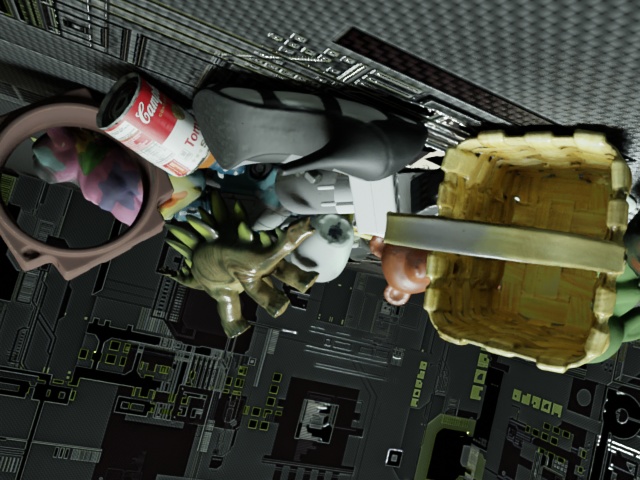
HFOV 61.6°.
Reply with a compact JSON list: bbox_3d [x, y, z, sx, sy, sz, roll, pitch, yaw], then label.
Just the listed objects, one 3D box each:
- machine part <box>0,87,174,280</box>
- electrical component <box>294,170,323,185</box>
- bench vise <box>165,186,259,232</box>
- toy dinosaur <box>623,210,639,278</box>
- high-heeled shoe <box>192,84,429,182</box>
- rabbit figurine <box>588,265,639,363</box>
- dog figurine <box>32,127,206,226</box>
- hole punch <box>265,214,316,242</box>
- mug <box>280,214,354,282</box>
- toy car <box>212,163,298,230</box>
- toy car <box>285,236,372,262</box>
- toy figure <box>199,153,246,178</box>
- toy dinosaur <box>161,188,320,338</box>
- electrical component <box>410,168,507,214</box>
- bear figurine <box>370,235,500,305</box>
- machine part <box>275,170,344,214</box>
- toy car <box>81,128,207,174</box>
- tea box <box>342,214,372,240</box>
[{"bbox_3d":[-0.301,-0.069,0.661,0.201,0.201,0.087,-32,-174,-25],"label":"machine part"},{"bbox_3d":[-0.033,-0.101,0.576,0.094,0.021,0.063,48,169,25],"label":"electrical component"},{"bbox_3d":[-0.174,-0.051,0.973,0.223,0.128,0.241,9,-166,-20],"label":"bench vise"},{"bbox_3d":[0.360,0.020,0.491,0.404,0.131,0.192,24,170,-24],"label":"toy dinosaur"},{"bbox_3d":[-0.021,-0.113,0.512,0.145,0.086,0.249,-22,-143,-25],"label":"high-heeled shoe"},{"bbox_3d":[0.382,0.087,0.740,0.159,0.170,0.121,18,174,-28],"label":"rabbit figurine"},{"bbox_3d":[-0.297,-0.116,0.778,0.219,0.191,0.109,53,-171,-26],"label":"dog figurine"},{"bbox_3d":[-0.042,-0.055,0.927,0.142,0.092,0.116,19,-146,-44],"label":"hole punch"},{"bbox_3d":[-0.002,-0.002,0.743,0.109,0.081,0.107,32,154,-2],"label":"mug"},{"bbox_3d":[-0.096,-0.068,0.813,0.162,0.103,0.109,9,171,33],"label":"toy car"},{"bbox_3d":[0.018,0.006,0.877,0.202,0.056,0.073,-5,165,-19],"label":"toy car"},{"bbox_3d":[-0.158,-0.121,0.671,0.154,0.057,0.064,16,177,-41],"label":"toy figure"},{"bbox_3d":[-0.142,0.037,0.808,0.198,0.105,0.471,55,144,-3],"label":"toy dinosaur"},{"bbox_3d":[0.134,-0.039,0.577,0.075,0.048,0.119,16,152,-24],"label":"electrical component"},{"bbox_3d":[0.171,0.022,0.709,0.196,0.120,0.132,-13,-177,3],"label":"bear figurine"},{"bbox_3d":[0.012,-0.070,0.641,0.079,0.079,0.243,18,174,-28],"label":"machine part"},{"bbox_3d":[-0.286,-0.137,0.878,0.202,0.053,0.089,15,178,-20],"label":"toy car"},{"bbox_3d":[0.104,-0.032,0.812,0.170,0.068,0.098,15,174,-10],"label":"tea box"}]
